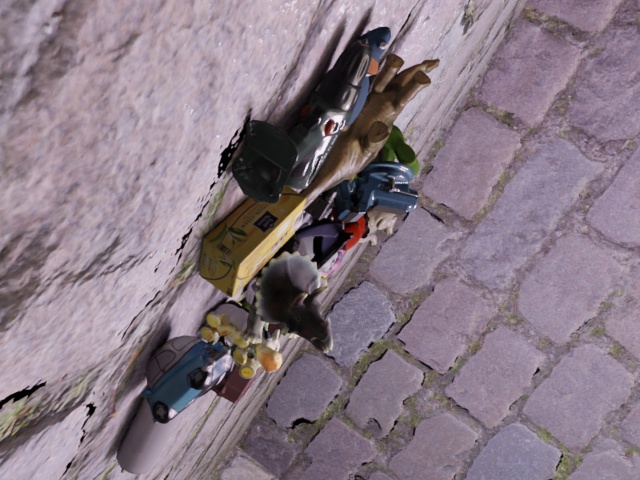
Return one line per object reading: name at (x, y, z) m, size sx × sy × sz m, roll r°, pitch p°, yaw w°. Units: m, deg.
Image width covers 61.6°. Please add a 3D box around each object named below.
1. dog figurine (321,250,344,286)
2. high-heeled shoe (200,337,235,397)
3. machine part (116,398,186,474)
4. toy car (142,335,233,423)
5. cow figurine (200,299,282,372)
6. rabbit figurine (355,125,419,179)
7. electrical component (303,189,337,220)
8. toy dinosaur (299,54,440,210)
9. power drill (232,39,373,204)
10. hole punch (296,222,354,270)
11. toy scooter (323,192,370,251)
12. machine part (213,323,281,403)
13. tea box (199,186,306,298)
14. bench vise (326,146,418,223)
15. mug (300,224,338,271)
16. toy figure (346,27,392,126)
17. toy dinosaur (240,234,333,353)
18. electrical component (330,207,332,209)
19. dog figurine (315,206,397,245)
dog figurine at (0.015, 0.035, 1.464) m, size 0.191 × 0.108 × 0.219 m, roll -62°, pitch 171°, yaw 33°
high-heeled shoe at (-0.218, 0.270, 1.051) m, size 0.249 × 0.086 × 0.145 m, roll -71°, pitch 171°, yaw -67°
machine part at (-0.305, 0.341, 0.974) m, size 0.243 × 0.079 × 0.079 m, roll -60°, pitch 170°, yaw 23°
toy car at (-0.219, 0.205, 0.844) m, size 0.161 × 0.103 × 0.109 m, roll -47°, pitch 173°, yaw 26°
cow figurine at (-0.131, 0.178, 1.009) m, size 0.098 × 0.167 × 0.068 m, roll -40°, pitch 157°, yaw -55°
rabbit figurine at (0.157, -0.199, 1.287) m, size 0.170 × 0.159 × 0.121 m, roll -70°, pitch 161°, yaw -2°
electrical component at (-0.010, -0.070, 1.067) m, size 0.094 × 0.063 × 0.021 m, roll -57°, pitch 171°, yaw 15°
toy dinosaur at (0.060, -0.172, 0.957) m, size 0.471 × 0.105 × 0.198 m, roll -45°, pitch 172°, yaw -17°
power drill at (-0.023, -0.149, 0.714) m, size 0.232 × 0.086 × 0.207 m, roll -59°, pitch 178°, yaw 38°
hole punch at (-0.002, -0.003, 1.145) m, size 0.116 × 0.092 × 0.142 m, roll -41°, pitch -176°, yaw -10°
toy scooter at (0.080, -0.061, 1.251) m, size 0.135 × 0.075 × 0.183 m, roll -16°, pitch 126°, yaw -14°
machine part at (-0.173, 0.275, 1.298) m, size 0.201 × 0.087 × 0.201 m, roll -58°, pitch 180°, yaw 14°
tea box at (-0.101, -0.006, 0.813) m, size 0.169 × 0.068 × 0.098 m, roll -46°, pitch 166°, yaw -39°
bench vise at (0.103, -0.151, 1.137) m, size 0.128 × 0.224 × 0.240 m, roll 105°, pitch -9°, yaw -72°
mug at (-0.020, 0.031, 1.249) m, size 0.109 × 0.107 × 0.080 m, roll -53°, pitch 169°, yaw -27°
toy figure at (0.057, -0.247, 0.803) m, size 0.058 × 0.064 × 0.154 m, roll 5°, pitch 123°, yaw -35°
toy dinosaur at (-0.066, 0.056, 0.991) m, size 0.405 × 0.131 × 0.192 m, roll -102°, pitch -153°, yaw -58°
electrical component at (0.058, -0.101, 1.315) m, size 0.102 × 0.078 × 0.045 m, roll -45°, pitch 137°, yaw -71°
dog figurine at (0.083, -0.048, 1.340) m, size 0.190 × 0.121 × 0.172 m, roll -9°, pitch 142°, yaw -39°
